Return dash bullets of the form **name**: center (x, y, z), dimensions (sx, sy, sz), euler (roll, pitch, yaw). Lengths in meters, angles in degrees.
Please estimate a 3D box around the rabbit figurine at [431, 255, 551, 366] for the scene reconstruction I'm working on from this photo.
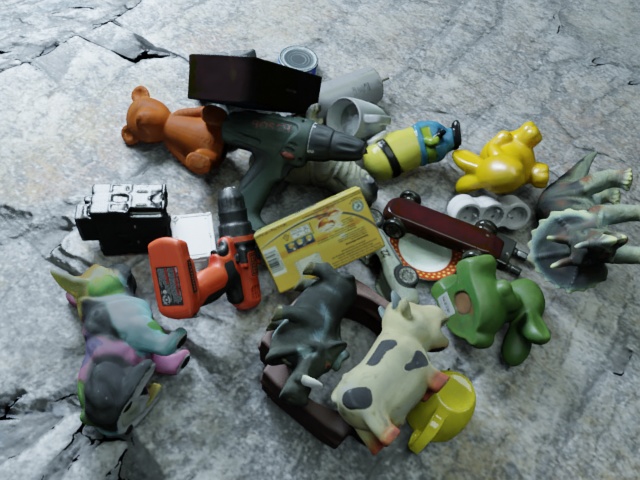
- **rabbit figurine**: center (0.287, 0.100, 0.822), dimensions (0.170, 0.121, 0.159), euler (-1, 51, -27)

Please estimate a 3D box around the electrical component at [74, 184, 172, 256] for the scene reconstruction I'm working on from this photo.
- **electrical component**: center (-0.296, -0.029, 0.817), dimensions (0.134, 0.114, 0.058), euler (-3, 54, -10)

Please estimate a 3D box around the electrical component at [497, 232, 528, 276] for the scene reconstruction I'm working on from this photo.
- **electrical component**: center (0.310, 0.021, 0.929), dimensions (0.094, 0.021, 0.063), euler (30, 59, 11)

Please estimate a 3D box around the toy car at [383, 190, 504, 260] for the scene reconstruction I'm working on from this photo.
- **toy car**: center (0.201, -0.015, 0.892), dimensions (0.202, 0.053, 0.089), euler (22, 50, 11)

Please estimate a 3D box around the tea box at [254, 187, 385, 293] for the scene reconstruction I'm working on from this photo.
- **tea box**: center (-0.002, -0.002, 0.793), dimensions (0.170, 0.068, 0.098), euler (-23, 97, -1)

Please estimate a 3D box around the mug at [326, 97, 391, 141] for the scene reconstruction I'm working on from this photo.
- **mug**: center (0.085, -0.223, 1.000), dimensions (0.107, 0.110, 0.080), euler (-10, 97, -48)

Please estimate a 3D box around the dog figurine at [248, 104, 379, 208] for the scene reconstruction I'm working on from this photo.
- **dog figurine**: center (-0.011, -0.111, 0.932), dimensions (0.172, 0.121, 0.190), euler (-31, 82, 11)

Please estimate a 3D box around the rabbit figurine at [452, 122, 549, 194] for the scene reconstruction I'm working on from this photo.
- **rabbit figurine**: center (0.317, -0.133, 0.948), dimensions (0.163, 0.121, 0.173), euler (-1, 22, 22)

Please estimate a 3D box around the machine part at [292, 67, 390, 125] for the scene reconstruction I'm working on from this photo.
- **machine part**: center (0.038, -0.277, 1.049), dimensions (0.243, 0.079, 0.079), euler (-26, 65, -23)

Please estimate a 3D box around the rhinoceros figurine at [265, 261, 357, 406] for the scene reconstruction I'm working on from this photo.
- **rhinoceros figurine**: center (-0.011, 0.119, 0.693), dimensions (0.112, 0.073, 0.190), euler (28, 55, -3)

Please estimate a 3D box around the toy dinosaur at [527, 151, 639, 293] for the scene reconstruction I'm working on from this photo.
- **toy dinosaur**: center (0.444, -0.045, 0.929), dimensions (0.192, 0.131, 0.405), euler (-3, 29, 11)

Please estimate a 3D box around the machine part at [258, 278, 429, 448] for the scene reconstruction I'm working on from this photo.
- **machine part**: center (0.030, 0.167, 0.756), dimensions (0.202, 0.087, 0.201), euler (35, 59, 15)

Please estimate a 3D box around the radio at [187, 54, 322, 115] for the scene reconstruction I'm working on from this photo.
- **radio**: center (-0.104, -0.253, 0.888), dimensions (0.131, 0.073, 0.229), euler (12, 12, 25)

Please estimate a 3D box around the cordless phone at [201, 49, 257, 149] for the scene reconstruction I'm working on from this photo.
- **cordless phone**: center (-0.159, -0.260, 1.021), dimensions (0.147, 0.088, 0.184), euler (-11, 71, -15)

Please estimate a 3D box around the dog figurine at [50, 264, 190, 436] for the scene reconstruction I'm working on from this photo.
- **dog figurine**: center (-0.293, 0.129, 0.724), dimensions (0.219, 0.108, 0.191), euler (30, 61, 16)

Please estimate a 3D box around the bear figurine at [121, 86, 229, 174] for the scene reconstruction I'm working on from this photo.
- **bear figurine**: center (-0.254, -0.194, 0.921), dimensions (0.196, 0.132, 0.120), euler (22, 95, -2)

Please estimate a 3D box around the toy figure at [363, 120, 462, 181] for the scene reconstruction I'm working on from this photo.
- **toy figure**: center (0.167, -0.165, 0.976), dimensions (0.180, 0.082, 0.089), euler (-11, 53, 1)

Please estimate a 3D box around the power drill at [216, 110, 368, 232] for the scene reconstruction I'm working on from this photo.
- **power drill**: center (-0.063, -0.097, 0.853), dimensions (0.232, 0.086, 0.207), euler (21, 100, 6)

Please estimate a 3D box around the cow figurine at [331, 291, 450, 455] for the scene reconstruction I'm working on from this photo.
- **cow figurine**: center (0.094, 0.153, 0.677), dimensions (0.127, 0.085, 0.195), euler (44, 62, 12)

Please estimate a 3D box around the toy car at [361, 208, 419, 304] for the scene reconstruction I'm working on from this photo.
- **toy car**: center (0.097, 0.030, 0.860), dimensions (0.056, 0.073, 0.202), euler (-18, 62, -19)
